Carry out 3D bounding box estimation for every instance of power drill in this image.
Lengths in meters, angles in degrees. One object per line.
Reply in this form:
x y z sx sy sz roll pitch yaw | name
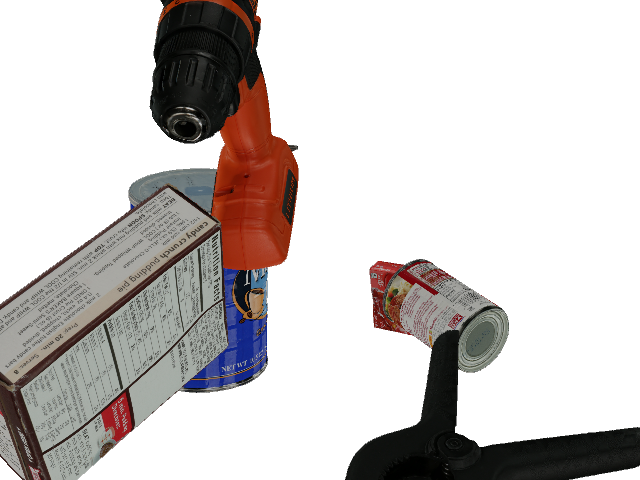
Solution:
-0.053 -0.071 0.631 0.057 0.184 0.188 0 -45 7 | power drill

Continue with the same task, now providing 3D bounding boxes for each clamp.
0.078 0.132 0.663 0.209 0.036 0.165 -25 38 -31 | clamp

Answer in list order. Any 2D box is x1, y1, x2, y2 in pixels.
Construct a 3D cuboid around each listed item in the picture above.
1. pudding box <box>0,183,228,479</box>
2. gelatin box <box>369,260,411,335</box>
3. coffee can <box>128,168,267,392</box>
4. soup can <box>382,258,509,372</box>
-0.089 0.042 0.448 0.039 0.090 0.113 32 56 24 | pudding box
0.102 0.073 1.339 0.073 0.089 0.030 10 31 27 | gelatin box
-0.089 0.027 0.797 0.103 0.140 0.103 2 21 -1 | coffee can
0.115 0.068 0.981 0.068 0.068 0.102 0 24 -39 | soup can
